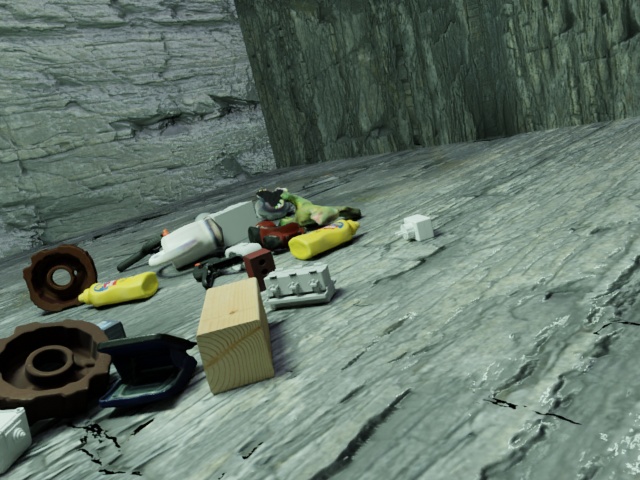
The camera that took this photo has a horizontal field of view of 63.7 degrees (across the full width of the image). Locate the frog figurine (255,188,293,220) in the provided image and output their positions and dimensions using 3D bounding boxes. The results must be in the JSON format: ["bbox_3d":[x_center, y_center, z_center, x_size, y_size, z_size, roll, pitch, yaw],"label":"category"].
[{"bbox_3d":[-0.171,-0.118,1.908,0.138,0.124,0.156,-26,-21,-15],"label":"frog figurine"}]

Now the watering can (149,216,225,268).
[{"bbox_3d":[-0.396,0.013,1.525,0.225,0.103,0.348,-27,9,-12],"label":"watering can"}]

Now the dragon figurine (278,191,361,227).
[{"bbox_3d":[0.005,-0.080,1.583,0.243,0.122,0.412,6,6,7],"label":"dragon figurine"}]
